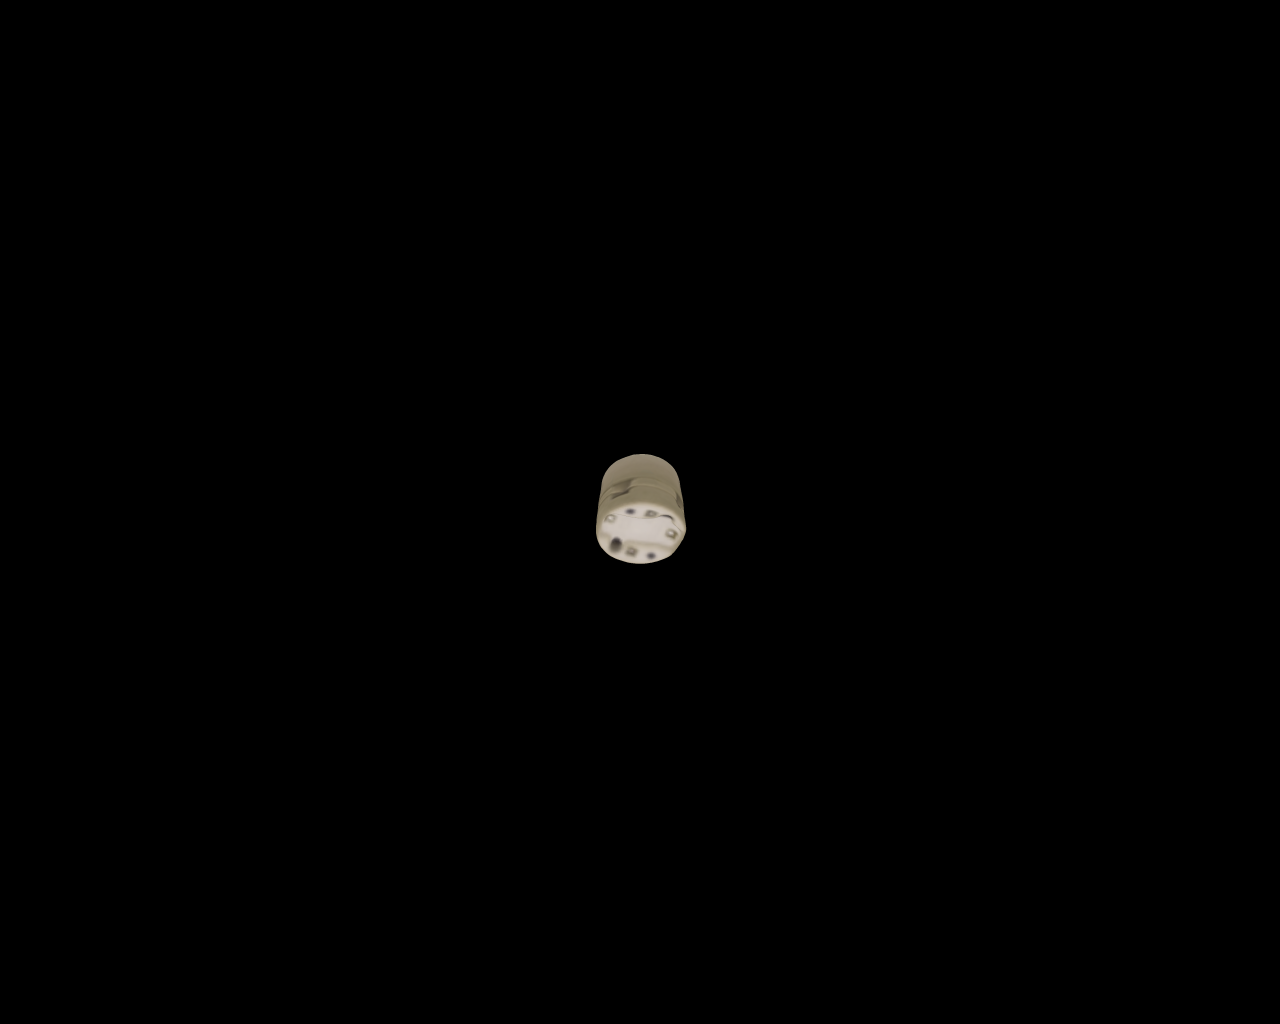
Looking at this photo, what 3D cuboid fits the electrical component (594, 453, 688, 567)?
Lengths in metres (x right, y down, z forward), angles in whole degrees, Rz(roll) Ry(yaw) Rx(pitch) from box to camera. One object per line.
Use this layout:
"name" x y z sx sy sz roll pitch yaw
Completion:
"electrical component" 0.001 -0.003 0.650 0.055 0.055 0.047 0 44 0
